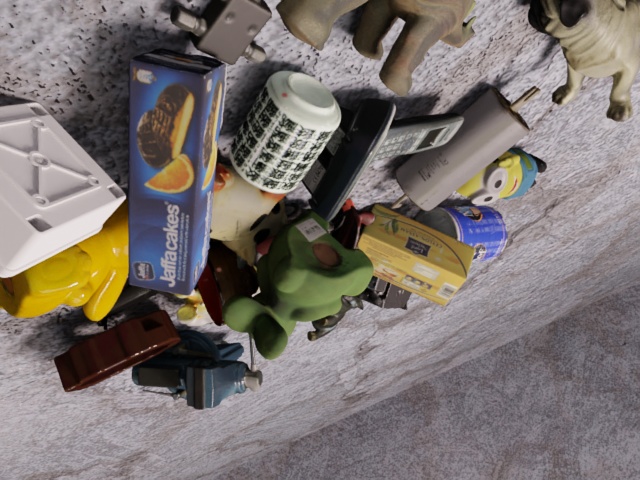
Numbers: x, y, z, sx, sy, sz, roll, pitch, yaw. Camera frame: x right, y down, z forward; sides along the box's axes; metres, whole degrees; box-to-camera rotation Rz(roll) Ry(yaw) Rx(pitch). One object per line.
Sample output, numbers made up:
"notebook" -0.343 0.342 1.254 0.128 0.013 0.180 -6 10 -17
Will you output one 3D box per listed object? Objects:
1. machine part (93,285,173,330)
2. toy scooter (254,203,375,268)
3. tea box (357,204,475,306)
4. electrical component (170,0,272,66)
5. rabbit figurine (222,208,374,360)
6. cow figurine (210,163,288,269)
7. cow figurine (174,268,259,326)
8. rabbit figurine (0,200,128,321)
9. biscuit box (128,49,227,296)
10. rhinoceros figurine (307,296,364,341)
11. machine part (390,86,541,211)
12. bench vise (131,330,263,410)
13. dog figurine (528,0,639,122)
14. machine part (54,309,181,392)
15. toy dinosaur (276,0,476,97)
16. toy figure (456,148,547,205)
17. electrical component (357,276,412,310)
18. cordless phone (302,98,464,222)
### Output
"machine part" -0.245 0.073 0.730 0.139 0.039 0.084 -29 162 2
"toy scooter" -0.002 -0.002 0.735 0.184 0.075 0.135 20 124 -27
"tea box" 0.141 0.025 0.839 0.068 0.170 0.098 -62 175 -34
"electrical component" -0.071 -0.176 0.434 0.063 0.021 0.094 -41 150 27
"rabbit figurine" -0.037 0.075 0.637 0.170 0.121 0.159 -55 174 35
"cow figurine" -0.103 -0.030 0.603 0.127 0.085 0.195 -47 156 21
"cow figurine" -0.129 0.079 0.807 0.167 0.068 0.098 -19 159 -6
"rabbit figurine" -0.235 0.016 0.548 0.173 0.122 0.162 -29 155 -42
"biscuit box" -0.125 -0.052 0.461 0.063 0.059 0.202 11 118 1
"rhinoceros figurine" 0.035 0.126 1.038 0.112 0.073 0.190 -4 147 -36
"machine part" 0.185 -0.117 0.714 0.243 0.079 0.079 -40 151 28
"bench vise" -0.185 0.210 0.919 0.224 0.128 0.240 -11 179 13
"dog figurine" 0.317 -0.249 0.581 0.172 0.121 0.190 -56 137 -12
"machine part" -0.288 0.157 0.774 0.179 0.056 0.179 -26 173 -3
"toy dinosaur" 0.041 -0.227 0.357 0.198 0.105 0.471 -46 157 22
"toy figure" 0.267 -0.100 0.817 0.180 0.089 0.082 -15 118 -41
"electrical component" 0.123 0.063 0.954 0.134 0.058 0.114 12 94 -54
"cordless phone" 0.076 -0.102 0.642 0.184 0.089 0.146 -14 152 -32
